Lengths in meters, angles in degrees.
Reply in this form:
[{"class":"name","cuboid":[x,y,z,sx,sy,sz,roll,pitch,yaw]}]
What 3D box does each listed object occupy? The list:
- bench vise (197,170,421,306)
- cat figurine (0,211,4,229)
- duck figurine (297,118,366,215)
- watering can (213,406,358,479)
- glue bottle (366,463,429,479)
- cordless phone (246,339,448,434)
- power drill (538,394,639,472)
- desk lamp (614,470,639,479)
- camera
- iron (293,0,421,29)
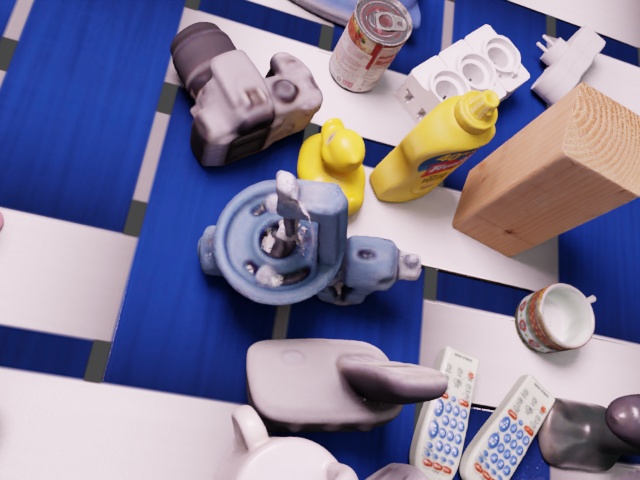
[{"class":"bench vise","cuboid":[0.002,-0.010,0.521,0.208,0.219,0.121,-7,75,-20]},{"class":"cat figurine","cuboid":[-0.320,-0.024,0.478,0.067,0.117,0.128,21,67,-10]},{"class":"duck figurine","cuboid":[0.022,-0.083,0.624,0.078,0.086,0.104,-14,77,-21]},{"class":"watering can","cuboid":[-0.021,0.215,0.454,0.173,0.193,0.101,42,66,-1]},{"class":"glue bottle","cuboid":[0.077,0.229,0.492,0.078,0.173,0.037,-25,81,-23]},{"class":"cordless phone","cuboid":[0.017,0.122,0.501,0.148,0.184,0.094,1,72,-17]},{"class":"power drill","cuboid":[0.317,0.191,0.563,0.230,0.208,0.075,11,70,-14]},{"class":"desk lamp","cuboid":[0.261,0.311,0.503,0.118,0.213,0.203,-29,83,-23]},{"class":"camera","cuboid":[-0.086,-0.170,0.610,0.143,0.100,0.137,-27,82,-23]},{"class":"iron","cuboid":[0.024,-0.356,0.683,0.259,0.141,0.119,15,69,-12]}]
